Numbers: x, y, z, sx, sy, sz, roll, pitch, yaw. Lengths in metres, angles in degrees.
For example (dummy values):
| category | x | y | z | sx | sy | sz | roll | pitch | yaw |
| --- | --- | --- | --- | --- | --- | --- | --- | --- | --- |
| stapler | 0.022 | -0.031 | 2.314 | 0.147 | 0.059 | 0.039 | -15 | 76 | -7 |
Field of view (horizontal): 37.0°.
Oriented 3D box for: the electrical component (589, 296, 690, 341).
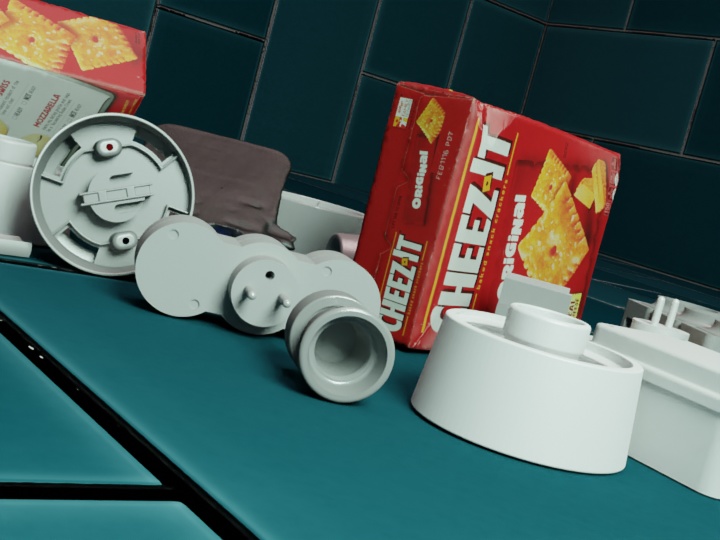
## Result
| category | x | y | z | sx | sy | sz | roll | pitch | yaw |
| --- | --- | --- | --- | --- | --- | --- | --- | --- | --- |
| electrical component | 0.188 | 0.053 | 0.691 | 0.138 | 0.073 | 0.052 | 9 | 9 | -46 |

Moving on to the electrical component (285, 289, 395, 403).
| category | x | y | z | sx | sy | sz | roll | pitch | yaw |
| --- | --- | --- | --- | --- | --- | --- | --- | --- | --- |
| electrical component | -0.011 | 0.035 | 0.512 | 0.045 | 0.045 | 0.055 | 14 | 6 | -14 |

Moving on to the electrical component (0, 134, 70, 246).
| category | x | y | z | sx | sy | sz | roll | pitch | yaw |
| --- | --- | --- | --- | --- | --- | --- | --- | --- | --- |
| electrical component | -0.242 | -0.059 | 0.716 | 0.108 | 0.060 | 0.108 | 14 | 6 | -2 |

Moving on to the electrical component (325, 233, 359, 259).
| category | x | y | z | sx | sy | sz | roll | pitch | yaw |
| --- | --- | --- | --- | --- | --- | --- | --- | --- | --- |
| electrical component | 0.000 | 0.000 | 0.811 | 0.047 | 0.055 | 0.055 | 9 | 8 | -18 |

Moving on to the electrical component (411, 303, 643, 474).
| category | x | y | z | sx | sy | sz | roll | pitch | yaw |
| --- | --- | --- | --- | --- | --- | --- | --- | --- | --- |
| electrical component | 0.085 | 0.050 | 0.524 | 0.108 | 0.060 | 0.108 | 15 | 6 | -2 |

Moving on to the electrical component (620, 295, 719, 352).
| category | x | y | z | sx | sy | sz | roll | pitch | yaw |
| --- | --- | --- | --- | --- | --- | --- | --- | --- | --- |
| electrical component | 0.269 | 0.065 | 0.830 | 0.089 | 0.061 | 0.150 | 14 | 6 | -10 |

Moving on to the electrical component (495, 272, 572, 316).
| category | x | y | z | sx | sy | sz | roll | pitch | yaw |
| --- | --- | --- | --- | --- | --- | --- | --- | --- | --- |
| electrical component | 0.102 | 0.038 | 0.667 | 0.042 | 0.063 | 0.081 | 16 | 7 | 9 |

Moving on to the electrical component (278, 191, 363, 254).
| category | x | y | z | sx | sy | sz | roll | pitch | yaw |
| --- | --- | --- | --- | --- | --- | --- | --- | --- | --- |
| electrical component | -0.049 | -0.030 | 0.925 | 0.108 | 0.060 | 0.108 | 15 | 6 | -2 |

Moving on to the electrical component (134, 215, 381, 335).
| category | x | y | z | sx | sy | sz | roll | pitch | yaw |
| --- | --- | --- | --- | --- | --- | --- | --- | --- | --- |
| electrical component | -0.055 | 0.010 | 0.592 | 0.138 | 0.052 | 0.074 | 14 | 6 | -15 |

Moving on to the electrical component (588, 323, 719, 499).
| category | x | y | z | sx | sy | sz | roll | pitch | yaw |
| --- | --- | --- | --- | --- | --- | --- | --- | --- | --- |
| electrical component | 0.173 | 0.072 | 0.560 | 0.078 | 0.057 | 0.113 | 11 | 7 | -33 |

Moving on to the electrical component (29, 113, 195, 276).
| category | x | y | z | sx | sy | sz | roll | pitch | yaw |
| --- | --- | --- | --- | --- | --- | --- | --- | --- | --- |
| electrical component | -0.153 | -0.047 | 0.669 | 0.099 | 0.099 | 0.064 | 13 | 0 | -16 |
